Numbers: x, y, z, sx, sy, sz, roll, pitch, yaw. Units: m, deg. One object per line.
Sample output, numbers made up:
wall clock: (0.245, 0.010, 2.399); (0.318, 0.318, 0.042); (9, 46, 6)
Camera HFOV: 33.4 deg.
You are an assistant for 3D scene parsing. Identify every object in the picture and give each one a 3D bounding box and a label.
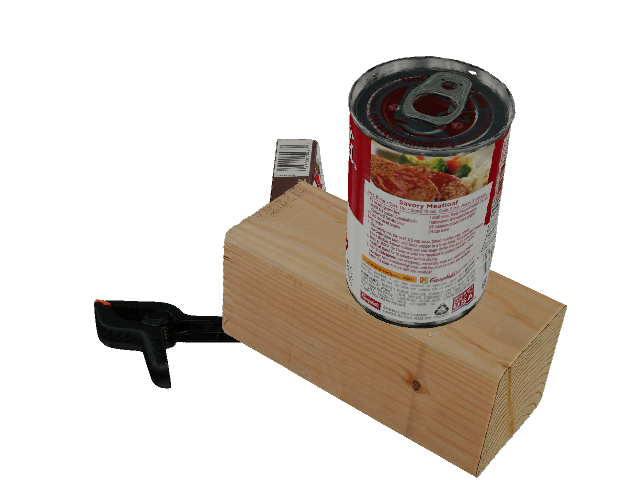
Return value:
soup can: (0.045, -0.020, 0.468); (0.068, 0.102, 0.068); (0, 42, 0)
clamp: (-0.168, 0.097, 1.091); (0.210, 0.036, 0.164); (10, 19, 33)
pudding box: (-0.018, -0.017, 0.905); (0.039, 0.113, 0.090); (0, -40, 9)
wood block: (0.042, 0.052, 0.704); (0.206, 0.091, 0.090); (27, 42, 26)
